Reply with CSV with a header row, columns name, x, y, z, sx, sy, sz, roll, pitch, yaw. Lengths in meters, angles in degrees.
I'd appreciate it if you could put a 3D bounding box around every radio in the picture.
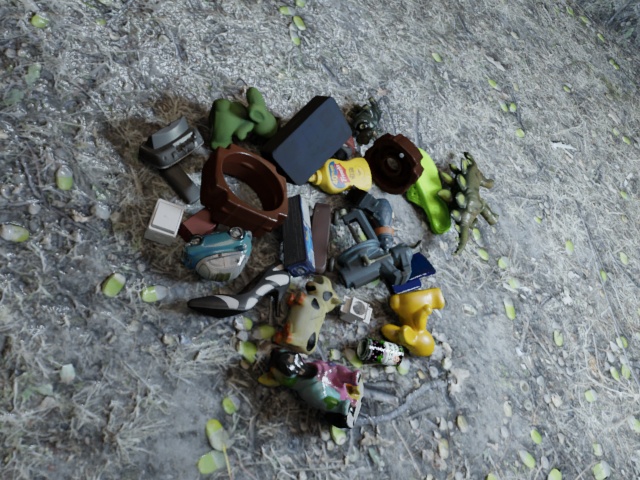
name,x,y,z,sx,sy,sz,roll,pitch,yaw
radio,-0.031,-0.256,1.399,0.229,0.073,0.131,-46,124,-12

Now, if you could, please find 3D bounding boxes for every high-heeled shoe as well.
name,x,y,z,sx,sy,sz,roll,pitch,yaw
high-heeled shoe,-0.175,0.099,1.206,0.248,0.086,0.145,11,65,-33

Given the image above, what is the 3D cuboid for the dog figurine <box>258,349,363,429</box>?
name,x,y,z,sx,sy,sz,roll,pitch,yaw
dog figurine,-0.020,0.316,1.177,0.219,0.191,0.108,15,56,19

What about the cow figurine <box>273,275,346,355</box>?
name,x,y,z,sx,sy,sz,roll,pitch,yaw
cow figurine,-0.018,0.171,1.250,0.127,0.085,0.195,33,61,-27

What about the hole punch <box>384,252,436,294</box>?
name,x,y,z,sx,sy,sz,roll,pitch,yaw
hole punch,0.233,0.074,1.440,0.142,0.092,0.116,-15,71,-30

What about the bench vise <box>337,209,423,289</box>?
name,x,y,z,sx,sy,sz,roll,pitch,yaw
bench vise,0.128,0.012,1.369,0.224,0.128,0.241,-27,67,1

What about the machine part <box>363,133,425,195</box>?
name,x,y,z,sx,sy,sz,roll,pitch,yaw
machine part,0.210,-0.217,1.525,0.179,0.179,0.056,46,51,-1

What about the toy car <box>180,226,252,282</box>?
name,x,y,z,sx,sy,sz,roll,pitch,yaw
toy car,-0.221,0.040,1.191,0.162,0.109,0.103,-9,61,-28

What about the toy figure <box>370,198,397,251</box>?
name,x,y,z,sx,sy,sz,roll,pitch,yaw
toy figure,0.176,-0.039,1.482,0.057,0.064,0.154,34,49,-59

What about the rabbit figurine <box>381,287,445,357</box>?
name,x,y,z,sx,sy,sz,roll,pitch,yaw
rabbit figurine,0.243,0.215,1.360,0.162,0.122,0.173,-12,91,-40

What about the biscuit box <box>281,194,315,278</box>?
name,x,y,z,sx,sy,sz,roll,pitch,yaw
biscuit box,-0.057,-0.011,1.309,0.059,0.063,0.203,53,25,-52

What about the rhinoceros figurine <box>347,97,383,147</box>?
name,x,y,z,sx,sy,sz,roll,pitch,yaw
rhinoceros figurine,0.137,-0.346,1.592,0.112,0.073,0.190,56,31,-25

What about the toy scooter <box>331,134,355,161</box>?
name,x,y,z,sx,sy,sz,roll,pitch,yaw
toy scooter,0.026,-0.312,1.530,0.184,0.075,0.135,26,55,-10

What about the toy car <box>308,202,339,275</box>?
name,x,y,z,sx,sy,sz,roll,pitch,yaw
toy car,-0.003,-0.004,1.371,0.089,0.053,0.202,7,60,-3

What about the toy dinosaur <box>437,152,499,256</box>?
name,x,y,z,sx,sy,sz,roll,pitch,yaw
toy dinosaur,0.434,-0.115,1.603,0.198,0.105,0.471,35,45,-28

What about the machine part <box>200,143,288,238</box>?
name,x,y,z,sx,sy,sz,roll,pitch,yaw
machine part,-0.180,-0.116,1.279,0.201,0.087,0.201,23,41,-31

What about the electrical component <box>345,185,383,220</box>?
name,x,y,z,sx,sy,sz,roll,pitch,yaw
electrical component,0.128,-0.098,1.441,0.074,0.119,0.047,33,91,-35

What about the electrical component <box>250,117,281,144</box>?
name,x,y,z,sx,sy,sz,roll,pitch,yaw
electrical component,-0.138,-0.287,1.448,0.078,0.045,0.102,8,56,7

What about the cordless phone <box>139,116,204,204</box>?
name,x,y,z,sx,sy,sz,roll,pitch,yaw
cordless phone,-0.323,-0.187,1.285,0.184,0.089,0.146,52,52,-10

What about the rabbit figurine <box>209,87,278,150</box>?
name,x,y,z,sx,sy,sz,roll,pitch,yaw
rabbit figurine,-0.187,-0.308,1.357,0.170,0.159,0.121,3,55,-20
